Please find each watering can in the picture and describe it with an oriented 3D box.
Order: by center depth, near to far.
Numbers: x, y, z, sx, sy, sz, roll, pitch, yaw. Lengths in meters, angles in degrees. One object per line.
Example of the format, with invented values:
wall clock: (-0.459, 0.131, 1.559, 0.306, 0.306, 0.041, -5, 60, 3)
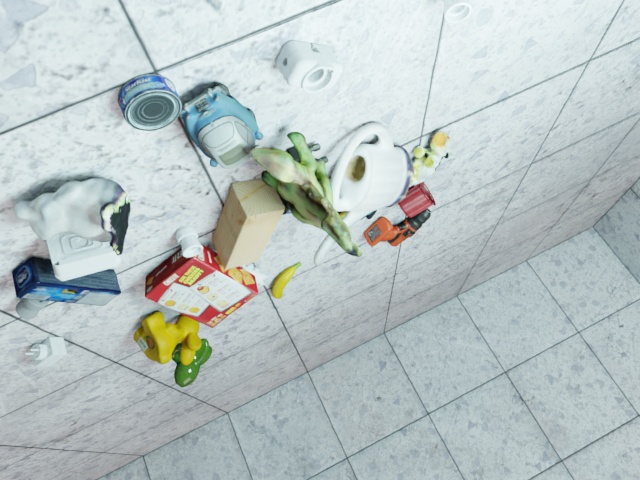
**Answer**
watering can: (0.097, -0.104, 1.186, 0.225, 0.105, 0.341, -6, 123, -42)

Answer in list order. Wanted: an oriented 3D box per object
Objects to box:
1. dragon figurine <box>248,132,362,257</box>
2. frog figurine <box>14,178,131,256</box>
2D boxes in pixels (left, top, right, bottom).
dragon figurine: (0.003, -0.048, 0.946, 0.122, 0.248, 0.403, -37, 129, 8)
frog figurine: (-0.404, -0.049, 0.851, 0.159, 0.125, 0.135, 11, 160, 0)
